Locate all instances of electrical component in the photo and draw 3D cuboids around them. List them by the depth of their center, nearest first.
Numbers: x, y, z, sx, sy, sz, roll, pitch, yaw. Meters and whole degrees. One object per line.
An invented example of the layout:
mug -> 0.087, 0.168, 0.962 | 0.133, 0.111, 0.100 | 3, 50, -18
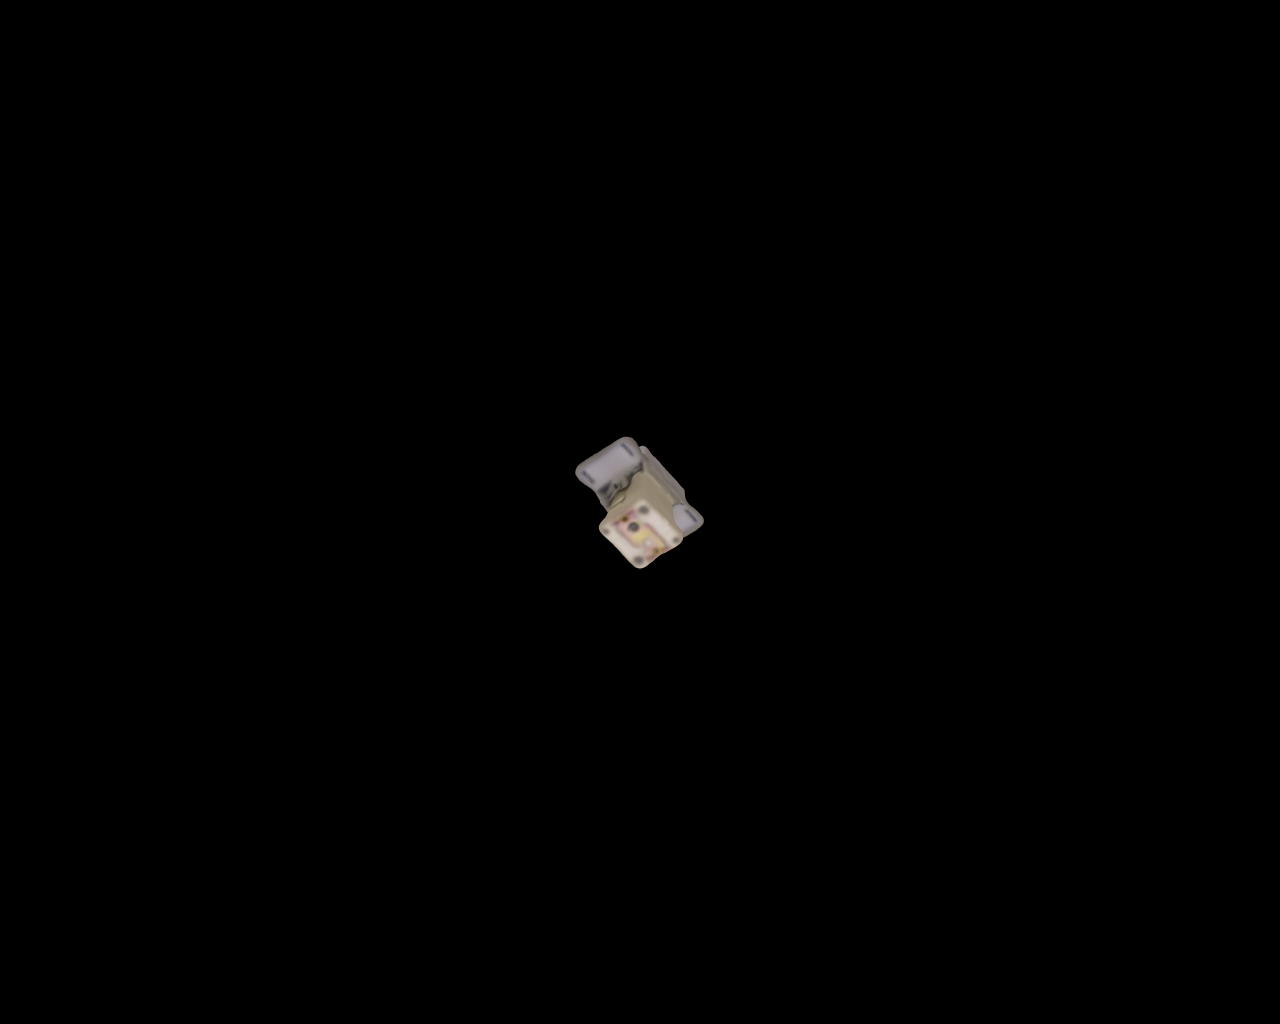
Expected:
electrical component -> 0.001, -0.003, 0.650 | 0.042, 0.081, 0.064 | -33, 28, 20
